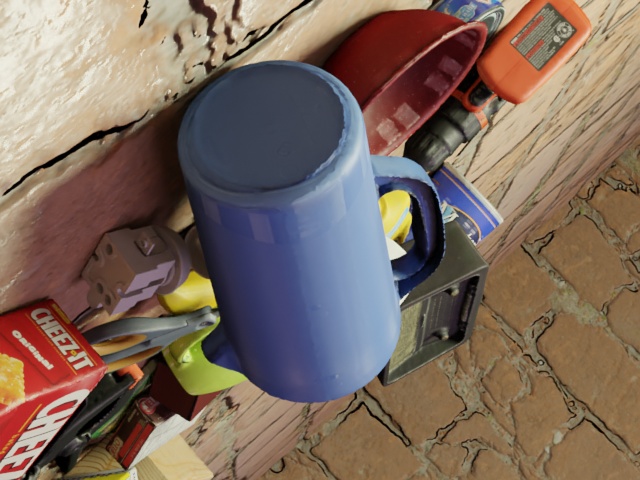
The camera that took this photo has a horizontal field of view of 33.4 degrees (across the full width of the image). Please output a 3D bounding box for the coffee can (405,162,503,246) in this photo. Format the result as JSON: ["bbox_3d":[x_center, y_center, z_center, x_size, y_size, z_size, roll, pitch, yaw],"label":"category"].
[{"bbox_3d":[0.142,-0.013,1.328,0.140,0.103,0.102,-44,168,4],"label":"coffee can"}]

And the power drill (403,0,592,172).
[{"bbox_3d":[0.154,-0.141,0.953,0.184,0.057,0.188,-49,-177,-8],"label":"power drill"}]

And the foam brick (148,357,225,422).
[{"bbox_3d":[-0.122,0.129,1.050,0.078,0.051,0.053,-40,157,-52],"label":"foam brick"}]

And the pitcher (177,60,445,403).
[{"bbox_3d":[-0.007,-0.005,0.699,0.243,0.145,0.149,80,33,-57],"label":"pitcher"}]

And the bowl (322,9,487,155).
[{"bbox_3d":[0.044,-0.113,0.769,0.162,0.055,0.162,-41,168,-11],"label":"bowl"}]

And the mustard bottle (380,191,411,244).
[{"bbox_3d":[0.054,-0.017,1.132,0.096,0.058,0.191,-43,169,-4],"label":"mustard bottle"}]

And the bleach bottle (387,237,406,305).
[{"bbox_3d":[0.004,0.084,1.117,0.102,0.068,0.251,-46,-178,-35],"label":"bleach bottle"}]

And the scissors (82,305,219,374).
[{"bbox_3d":[-0.106,0.060,0.836,0.202,0.016,0.096,-25,160,10],"label":"scissors"}]

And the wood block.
[{"bbox_3d":[-0.205,0.276,1.239,0.091,0.090,0.206,-43,168,-1],"label":"wood block"}]

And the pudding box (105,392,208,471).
[{"bbox_3d":[-0.158,0.178,1.098,0.113,0.039,0.090,-28,160,-49],"label":"pudding box"}]

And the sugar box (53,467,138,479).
[{"bbox_3d":[-0.235,0.258,1.042,0.093,0.048,0.176,-8,178,-3],"label":"sugar box"}]

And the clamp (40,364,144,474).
[{"bbox_3d":[-0.229,0.173,0.925,0.210,0.036,0.164,-46,169,31],"label":"clamp"}]

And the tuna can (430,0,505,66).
[{"bbox_3d":[0.106,-0.164,0.848,0.086,0.034,0.086,-41,168,-11],"label":"tuna can"}]

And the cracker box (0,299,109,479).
[{"bbox_3d":[-0.248,0.133,0.640,0.164,0.072,0.213,-48,168,25],"label":"cracker box"}]

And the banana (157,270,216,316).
[{"bbox_3d":[-0.070,0.019,0.904,0.197,0.037,0.070,-32,166,-42],"label":"banana"}]

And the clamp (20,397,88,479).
[{"bbox_3d":[-0.233,0.185,0.804,0.172,0.039,0.120,-36,-150,45],"label":"clamp"}]
